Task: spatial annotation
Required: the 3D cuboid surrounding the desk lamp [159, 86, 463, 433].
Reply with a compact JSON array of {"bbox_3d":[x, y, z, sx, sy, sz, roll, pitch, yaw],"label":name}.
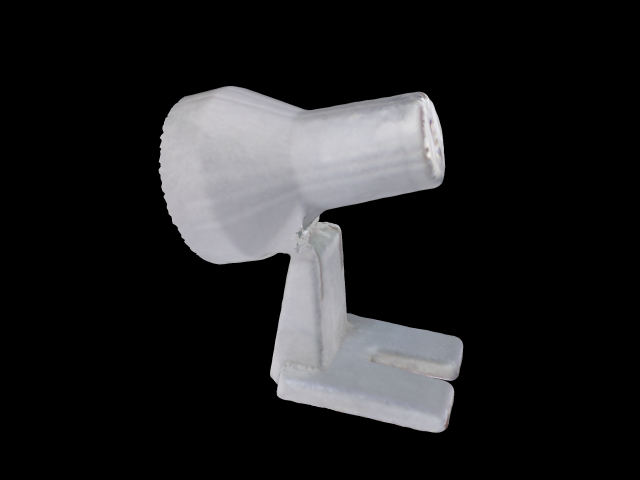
[{"bbox_3d":[0.004,0.001,0.400,0.202,0.214,0.118,8,28,16],"label":"desk lamp"}]
